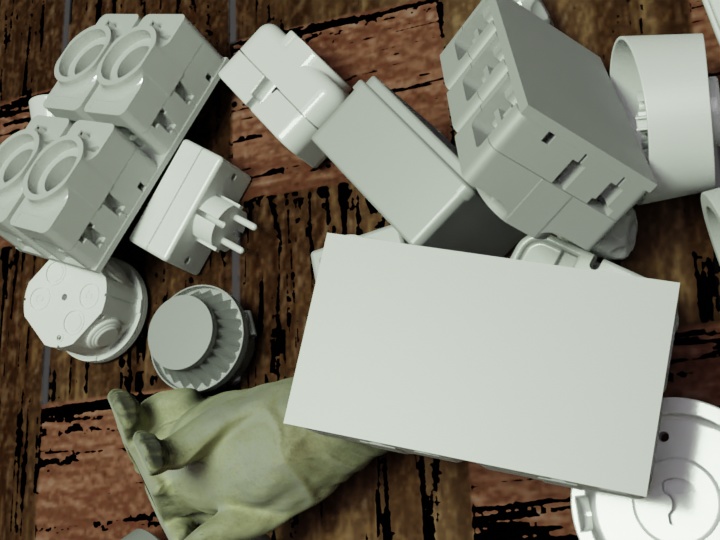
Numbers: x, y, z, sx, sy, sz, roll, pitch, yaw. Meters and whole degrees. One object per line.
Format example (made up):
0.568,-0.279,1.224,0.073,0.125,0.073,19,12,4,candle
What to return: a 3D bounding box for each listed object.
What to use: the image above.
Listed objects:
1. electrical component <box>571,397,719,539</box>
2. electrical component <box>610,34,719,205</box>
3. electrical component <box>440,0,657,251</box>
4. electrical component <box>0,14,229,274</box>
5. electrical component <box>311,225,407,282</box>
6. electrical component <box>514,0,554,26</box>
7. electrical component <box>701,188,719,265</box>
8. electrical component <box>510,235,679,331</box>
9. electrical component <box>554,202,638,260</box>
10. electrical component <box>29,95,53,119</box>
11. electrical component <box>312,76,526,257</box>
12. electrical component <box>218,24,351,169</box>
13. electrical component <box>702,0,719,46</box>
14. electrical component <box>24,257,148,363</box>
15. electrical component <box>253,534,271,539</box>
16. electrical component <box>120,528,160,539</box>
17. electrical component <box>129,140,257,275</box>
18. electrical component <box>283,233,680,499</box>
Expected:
0.175,0.127,0.584,0.108,0.060,0.108,-7,73,23,electrical component
0.176,-0.089,0.626,0.064,0.099,0.099,-5,74,17,electrical component
0.101,-0.087,0.622,0.061,0.089,0.150,-51,24,30,electrical component
-0.191,-0.099,0.780,0.105,0.060,0.186,12,67,41,electrical component
0.000,0.000,0.692,0.066,0.077,0.047,-18,70,19,electrical component
0.093,-0.161,0.713,0.062,0.043,0.043,-31,65,16,electrical component
0.231,-0.002,0.571,0.060,0.108,0.108,-21,68,12,electrical component
0.135,0.023,0.633,0.095,0.059,0.053,28,88,28,electrical component
0.137,-0.026,0.660,0.061,0.035,0.035,9,80,29,electrical component
-0.241,-0.101,0.853,0.044,0.044,0.065,-5,78,24,electrical component
0.040,-0.054,0.671,0.056,0.109,0.108,-47,62,10,electrical component
-0.046,-0.126,0.761,0.059,0.054,0.095,-46,62,7,electrical component
0.254,-0.187,0.638,0.109,0.056,0.108,-20,68,19,electrical component
-0.202,0.026,0.792,0.080,0.051,0.080,-7,73,23,electrical component
-0.055,0.206,0.680,0.044,0.044,0.065,-48,67,6,electrical component
-0.128,0.230,0.680,0.138,0.074,0.052,33,134,28,electrical component
-0.107,-0.037,0.768,0.076,0.047,0.083,28,88,26,electrical component
0.066,0.051,0.573,0.186,0.060,0.105,9,78,18,electrical component
